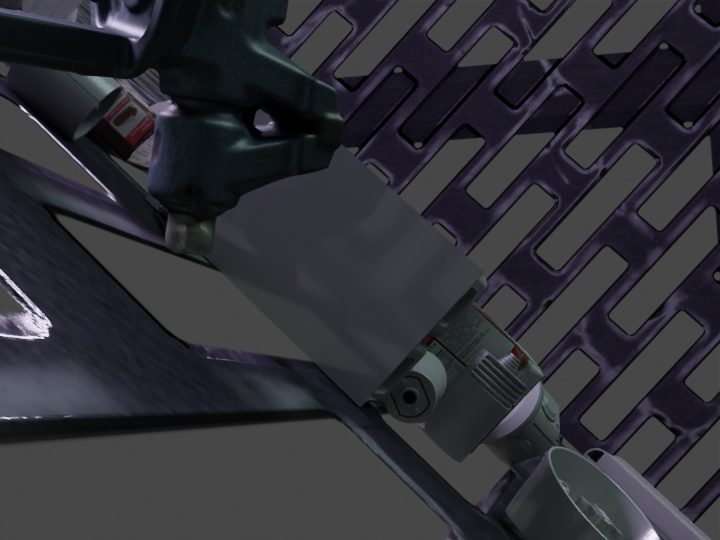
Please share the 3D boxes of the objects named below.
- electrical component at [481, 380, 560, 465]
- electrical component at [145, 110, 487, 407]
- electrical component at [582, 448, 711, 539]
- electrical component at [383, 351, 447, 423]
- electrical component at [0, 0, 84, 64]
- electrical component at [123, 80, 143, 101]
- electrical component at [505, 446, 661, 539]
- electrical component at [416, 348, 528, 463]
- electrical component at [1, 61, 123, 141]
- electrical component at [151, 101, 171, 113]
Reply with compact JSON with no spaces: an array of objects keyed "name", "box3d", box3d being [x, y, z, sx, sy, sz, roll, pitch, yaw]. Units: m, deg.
[{"name":"electrical component","box3d":[0.138,0.131,0.968,0.051,0.080,0.080,47,0,-29]},{"name":"electrical component","box3d":[-0.025,-0.018,0.665,0.186,0.105,0.060,43,2,14]},{"name":"electrical component","box3d":[0.182,0.185,0.728,0.113,0.078,0.057,44,6,35]},{"name":"electrical component","box3d":[0.034,0.078,0.709,0.044,0.044,0.065,42,7,1]},{"name":"electrical component","box3d":[-0.211,-0.175,0.708,0.047,0.083,0.076,43,3,11]},{"name":"electrical component","box3d":[-0.199,-0.141,0.836,0.065,0.044,0.044,48,5,23]},{"name":"electrical component","box3d":[0.140,0.160,0.662,0.099,0.064,0.099,42,2,-2]},{"name":"electrical component","box3d":[0.082,0.091,0.754,0.043,0.081,0.043,42,3,-2]},{"name":"electrical component","box3d":[-0.185,-0.119,0.631,0.081,0.043,0.043,42,3,-6]},{"name":"electrical component","box3d":[-0.120,-0.080,0.863,0.138,0.052,0.073,42,3,-11]}]
